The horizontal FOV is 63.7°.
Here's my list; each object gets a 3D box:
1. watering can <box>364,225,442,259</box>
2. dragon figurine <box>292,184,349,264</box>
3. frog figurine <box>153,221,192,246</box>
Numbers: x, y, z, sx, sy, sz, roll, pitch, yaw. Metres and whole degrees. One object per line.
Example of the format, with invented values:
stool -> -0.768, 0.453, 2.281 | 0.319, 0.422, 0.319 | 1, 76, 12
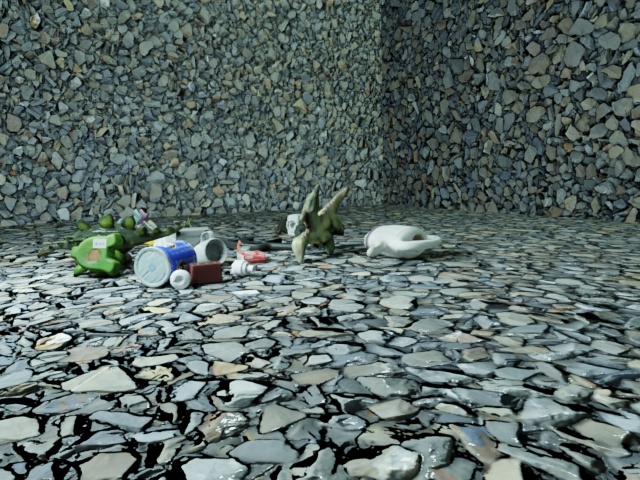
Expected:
watering can -> 0.226, 0.009, 1.637 | 0.349, 0.103, 0.224 | -6, 7, -36
dragon figurine -> 0.005, -0.086, 1.718 | 0.122, 0.418, 0.237 | 16, -29, 16
frog figurine -> -0.551, 0.008, 1.915 | 0.158, 0.122, 0.139 | -36, 8, 13
